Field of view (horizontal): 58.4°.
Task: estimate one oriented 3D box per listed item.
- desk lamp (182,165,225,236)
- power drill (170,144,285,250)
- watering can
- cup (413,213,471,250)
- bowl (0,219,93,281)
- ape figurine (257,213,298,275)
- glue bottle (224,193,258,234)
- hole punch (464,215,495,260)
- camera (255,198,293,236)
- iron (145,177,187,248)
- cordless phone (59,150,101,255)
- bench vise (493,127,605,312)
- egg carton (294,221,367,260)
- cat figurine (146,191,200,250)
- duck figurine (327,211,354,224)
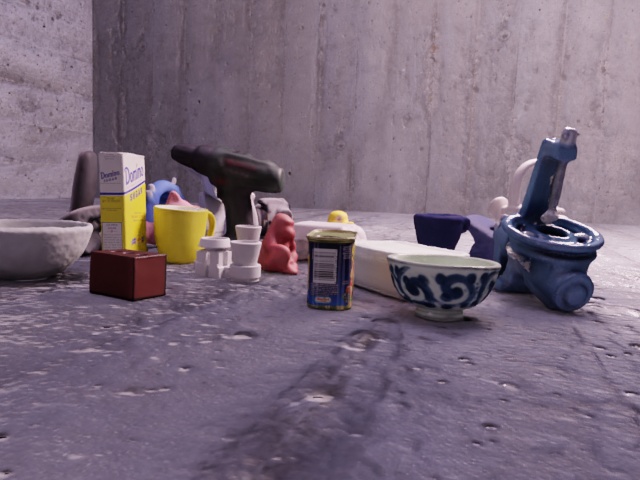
[{"bbox_3d":[-0.268,-0.112,1.376,0.202,0.213,0.118,6,7,36],"label":"desk lamp"},{"bbox_3d":[-0.184,-0.081,1.125,0.229,0.208,0.076,3,6,5],"label":"power drill"},{"bbox_3d":[0.339,-0.035,0.935,0.101,0.194,0.172,-3,8,-42],"label":"watering can"},{"bbox_3d":[0.224,0.000,1.041,0.118,0.095,0.091,-1,7,-29],"label":"cup"},{"bbox_3d":[-0.392,0.014,0.765,0.167,0.075,0.167,2,6,0],"label":"bowl"},{"bbox_3d":[-0.061,0.004,0.901,0.076,0.092,0.078,5,7,27],"label":"ape figurine"},{"bbox_3d":[-0.178,-0.081,1.300,0.078,0.173,0.037,-1,6,-25],"label":"glue bottle"},{"bbox_3d":[0.336,-0.002,1.124,0.100,0.091,0.109,7,8,40],"label":"hole punch"},{"bbox_3d":[-0.149,-0.056,1.426,0.137,0.101,0.142,-1,6,-26],"label":"camera"},{"bbox_3d":[-0.345,-0.064,1.230,0.118,0.141,0.258,2,6,1],"label":"iron"},{"bbox_3d":[-0.435,-0.069,1.017,0.094,0.185,0.147,2,6,-6],"label":"cordless phone"},{"bbox_3d":[0.274,-0.031,0.746,0.122,0.220,0.206,-1,6,-26],"label":"bench vise"},{"bbox_3d":[0.010,0.004,1.048,0.150,0.069,0.107,4,6,19],"label":"egg carton"},{"bbox_3d":[-0.283,-0.032,1.049,0.128,0.118,0.067,1,6,-15],"label":"cat figurine"},{"bbox_3d":[0.033,-0.018,1.192,0.078,0.086,0.104,-3,8,-42],"label":"duck figurine"}]
